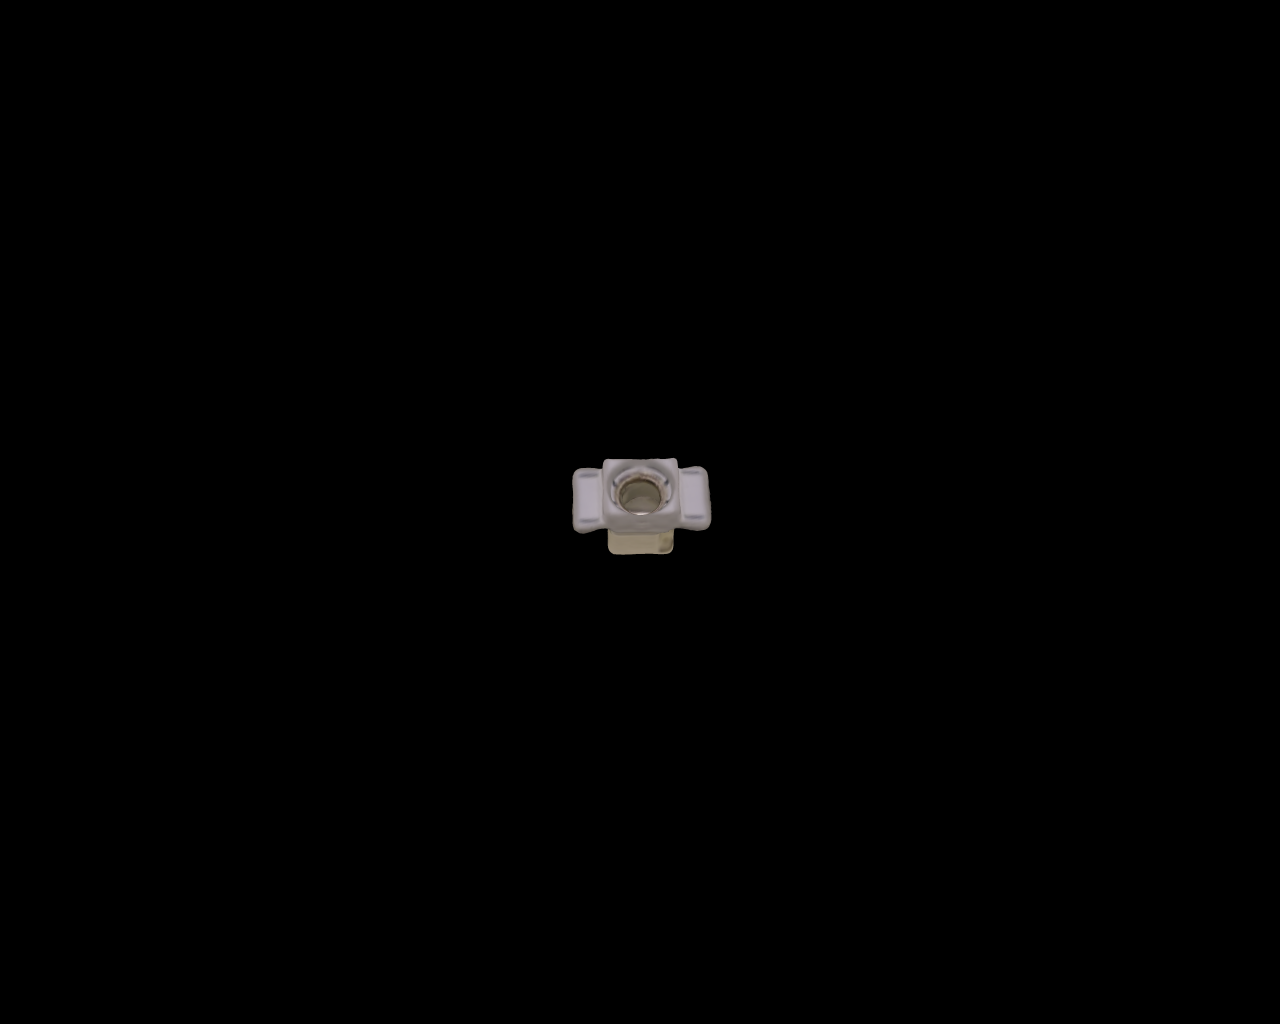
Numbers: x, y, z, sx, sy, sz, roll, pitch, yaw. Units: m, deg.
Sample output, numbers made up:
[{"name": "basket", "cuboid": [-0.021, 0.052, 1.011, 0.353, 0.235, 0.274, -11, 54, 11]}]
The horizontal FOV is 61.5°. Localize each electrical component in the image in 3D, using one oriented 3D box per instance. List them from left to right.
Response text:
[{"name": "electrical component", "cuboid": [0.001, -0.003, 0.650, 0.081, 0.042, 0.063, 0, -28, 0]}]
